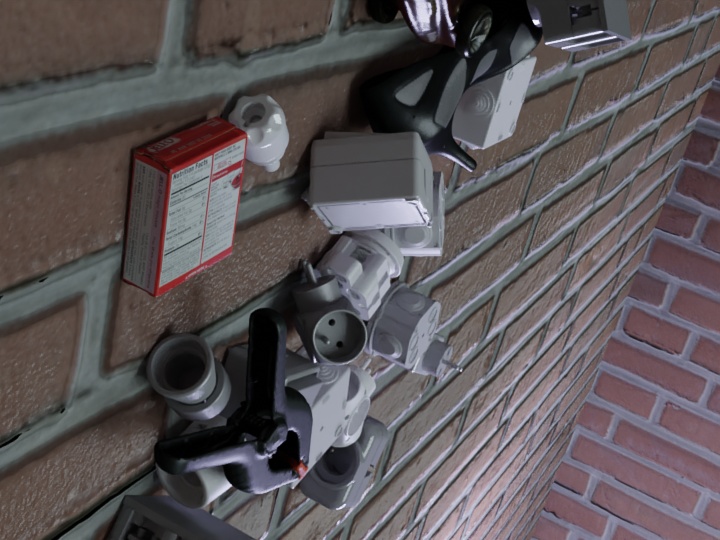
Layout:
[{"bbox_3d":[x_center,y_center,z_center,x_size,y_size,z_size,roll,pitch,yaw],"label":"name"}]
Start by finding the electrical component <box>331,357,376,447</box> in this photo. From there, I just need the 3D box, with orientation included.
[{"bbox_3d":[-0.010,0.117,1.026,0.079,0.044,0.077,-52,156,-33],"label":"electrical component"}]

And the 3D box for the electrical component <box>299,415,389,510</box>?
[{"bbox_3d":[-0.017,0.189,1.079,0.095,0.054,0.059,-65,160,0],"label":"electrical component"}]

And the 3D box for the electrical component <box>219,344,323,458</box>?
[{"bbox_3d":[-0.076,0.109,0.825,0.062,0.061,0.096,-8,121,-67],"label":"electrical component"}]

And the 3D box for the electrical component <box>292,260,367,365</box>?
[{"bbox_3d":[-0.031,0.030,0.852,0.077,0.044,0.079,-151,-139,-74],"label":"electrical component"}]

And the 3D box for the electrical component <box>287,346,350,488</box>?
[{"bbox_3d":[-0.052,0.126,0.925,0.100,0.048,0.099,-44,151,-44],"label":"electrical component"}]

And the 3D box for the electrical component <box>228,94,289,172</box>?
[{"bbox_3d":[-0.061,-0.082,0.679,0.035,0.035,0.061,-58,161,-19],"label":"electrical component"}]

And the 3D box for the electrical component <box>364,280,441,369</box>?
[{"bbox_3d":[0.042,0.055,1.075,0.080,0.051,0.080,-51,156,-34],"label":"electrical component"}]

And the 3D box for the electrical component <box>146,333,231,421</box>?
[{"bbox_3d":[-0.112,0.072,0.715,0.045,0.045,0.055,-58,160,-19],"label":"electrical component"}]

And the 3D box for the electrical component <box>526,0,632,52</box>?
[{"bbox_3d":[0.173,-0.281,0.892,0.105,0.060,0.186,-16,98,-65],"label":"electrical component"}]

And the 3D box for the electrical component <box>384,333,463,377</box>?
[{"bbox_3d":[0.075,0.091,1.164,0.047,0.077,0.066,-65,160,-1],"label":"electrical component"}]

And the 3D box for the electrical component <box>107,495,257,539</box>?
[{"bbox_3d":[-0.100,0.222,0.764,0.061,0.150,0.089,-65,160,-4],"label":"electrical component"}]

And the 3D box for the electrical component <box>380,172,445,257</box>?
[{"bbox_3d":[0.046,-0.049,0.934,0.080,0.051,0.080,1,90,-82],"label":"electrical component"}]

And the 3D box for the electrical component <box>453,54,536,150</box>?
[{"bbox_3d":[0.124,-0.167,1.026,0.100,0.048,0.099,-31,141,-58],"label":"electrical component"}]

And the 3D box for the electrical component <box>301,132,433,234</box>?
[{"bbox_3d":[0.003,-0.066,0.794,0.061,0.096,0.061,51,38,-69],"label":"electrical component"}]

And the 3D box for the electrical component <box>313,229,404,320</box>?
[{"bbox_3d":[0.000,0.000,0.897,0.057,0.058,0.078,-53,158,-23],"label":"electrical component"}]

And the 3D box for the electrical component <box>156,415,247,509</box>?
[{"bbox_3d":[-0.114,0.139,0.777,0.047,0.055,0.055,-37,146,-46],"label":"electrical component"}]
